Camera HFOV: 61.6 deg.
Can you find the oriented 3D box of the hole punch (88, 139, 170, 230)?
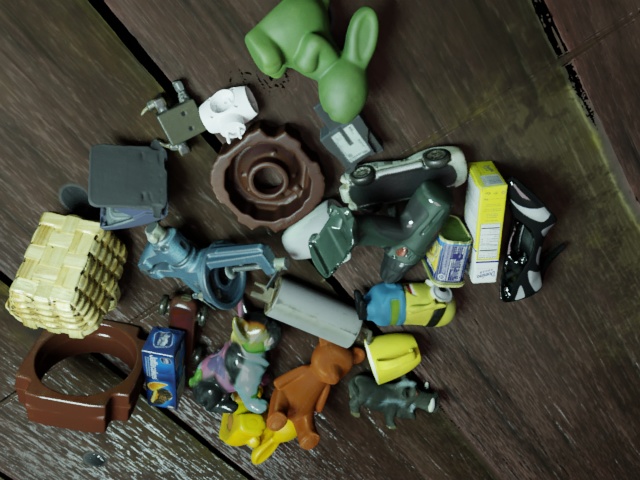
[{"bbox_3d":[-0.293,-0.079,0.833,0.116,0.142,0.092,0,152,-17],"label":"hole punch"}]

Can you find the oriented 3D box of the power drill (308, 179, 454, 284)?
[{"bbox_3d":[0.090,0.007,0.824,0.207,0.086,0.232,0,141,-30],"label":"power drill"}]

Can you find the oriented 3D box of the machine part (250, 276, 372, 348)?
[{"bbox_3d":[-0.011,0.131,0.978,0.243,0.079,0.079,23,119,-12],"label":"machine part"}]

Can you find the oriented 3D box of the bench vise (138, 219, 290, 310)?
[{"bbox_3d":[-0.168,0.033,0.886,0.241,0.129,0.223,-6,131,26],"label":"bench vise"}]

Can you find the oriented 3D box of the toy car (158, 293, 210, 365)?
[{"bbox_3d":[-0.259,0.170,1.016,0.089,0.053,0.202,12,135,-5],"label":"toy car"}]

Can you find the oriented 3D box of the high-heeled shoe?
[{"bbox_3d":[0.314,0.007,0.878,0.145,0.086,0.248,-41,126,11],"label":"high-heeled shoe"}]

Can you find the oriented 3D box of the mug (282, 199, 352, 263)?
[{"bbox_3d":[-0.002,-0.003,0.899,0.107,0.081,0.109,-22,116,25],"label":"mug"}]

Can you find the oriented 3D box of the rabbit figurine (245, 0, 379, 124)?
[{"bbox_3d":[0.008,-0.244,0.729,0.159,0.121,0.170,-41,98,0],"label":"rabbit figurine"}]

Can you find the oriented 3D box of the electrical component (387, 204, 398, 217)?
[{"bbox_3d":[0.143,-0.022,0.912,0.063,0.021,0.093,-11,120,8],"label":"electrical component"}]

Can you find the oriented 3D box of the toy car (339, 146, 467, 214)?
[{"bbox_3d":[0.130,-0.095,0.849,0.202,0.056,0.073,-12,127,10],"label":"toy car"}]

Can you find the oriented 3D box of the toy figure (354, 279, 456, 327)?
[{"bbox_3d":[0.153,0.115,0.963,0.180,0.082,0.089,-5,140,-4],"label":"toy figure"}]

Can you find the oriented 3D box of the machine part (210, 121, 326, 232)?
[{"bbox_3d":[-0.081,-0.100,0.852,0.179,0.056,0.179,0,122,0],"label":"machine part"}]

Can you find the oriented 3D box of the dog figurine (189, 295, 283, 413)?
[{"bbox_3d":[-0.163,0.213,1.020,0.192,0.108,0.219,-1,117,5],"label":"dog figurine"}]

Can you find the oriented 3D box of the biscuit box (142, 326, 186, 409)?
[{"bbox_3d":[-0.293,0.244,1.016,0.063,0.059,0.202,12,134,-1],"label":"biscuit box"}]

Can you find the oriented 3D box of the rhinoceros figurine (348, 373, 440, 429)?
[{"bbox_3d":[0.148,0.318,1.097,0.190,0.073,0.112,14,110,-5],"label":"rhinoceros figurine"}]

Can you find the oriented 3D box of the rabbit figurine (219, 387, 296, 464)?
[{"bbox_3d":[-0.114,0.392,1.123,0.173,0.122,0.162,9,117,-26],"label":"rabbit figurine"}]

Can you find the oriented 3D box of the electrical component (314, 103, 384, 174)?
[{"bbox_3d":[0.036,-0.166,0.812,0.075,0.048,0.119,-35,114,21],"label":"electrical component"}]

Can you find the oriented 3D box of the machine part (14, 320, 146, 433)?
[{"bbox_3d":[-0.427,0.242,0.985,0.201,0.201,0.087,11,123,-5],"label":"machine part"}]

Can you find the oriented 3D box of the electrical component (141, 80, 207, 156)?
[{"bbox_3d":[-0.219,-0.181,0.815,0.078,0.045,0.102,-36,121,-10],"label":"electrical component"}]

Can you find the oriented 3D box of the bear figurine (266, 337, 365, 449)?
[{"bbox_3d":[-0.003,0.277,1.026,0.120,0.132,0.196,40,106,-22],"label":"bear figurine"}]
